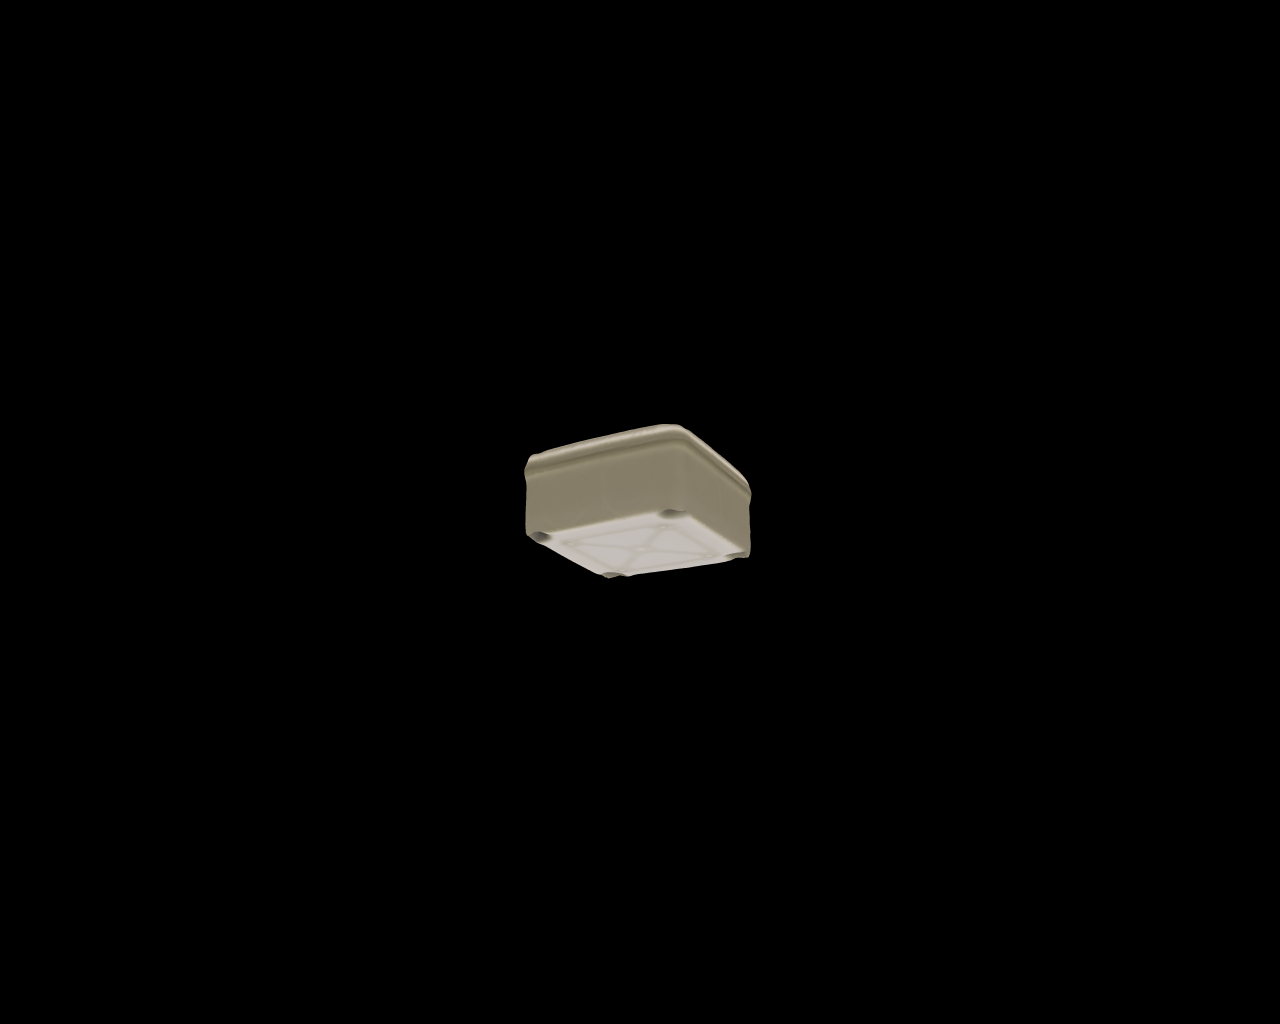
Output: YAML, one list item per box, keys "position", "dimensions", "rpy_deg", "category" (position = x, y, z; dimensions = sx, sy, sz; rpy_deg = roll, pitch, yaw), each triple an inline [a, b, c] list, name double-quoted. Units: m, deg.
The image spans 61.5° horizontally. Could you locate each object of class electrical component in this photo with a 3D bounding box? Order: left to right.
- position: [0.001, -0.003, 0.650]
  dimensions: [0.108, 0.056, 0.108]
  rpy_deg: [-10, -22, 26]
  category: "electrical component"
